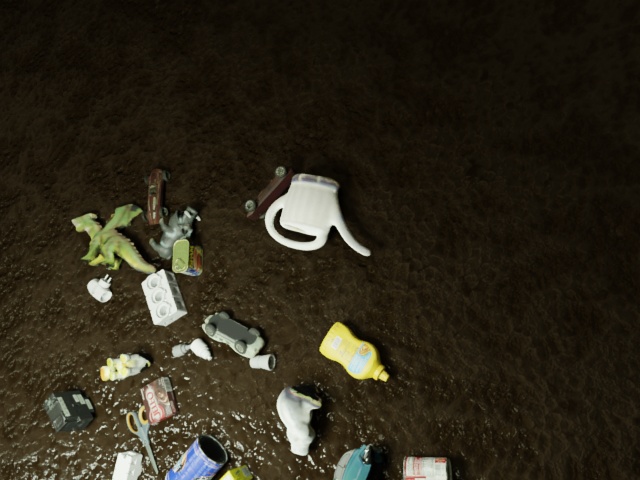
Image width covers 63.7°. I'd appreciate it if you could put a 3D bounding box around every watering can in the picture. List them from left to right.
[{"bbox_3d":[0.004,-0.074,1.467,0.348,0.103,0.226,11,79,25],"label":"watering can"}]

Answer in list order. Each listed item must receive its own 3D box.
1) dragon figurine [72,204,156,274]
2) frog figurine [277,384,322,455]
[{"bbox_3d":[-0.679,-0.017,1.737,0.410,0.120,0.247,6,69,20],"label":"dragon figurine"},{"bbox_3d":[-0.063,0.465,1.333,0.138,0.122,0.159,23,94,59],"label":"frog figurine"}]
